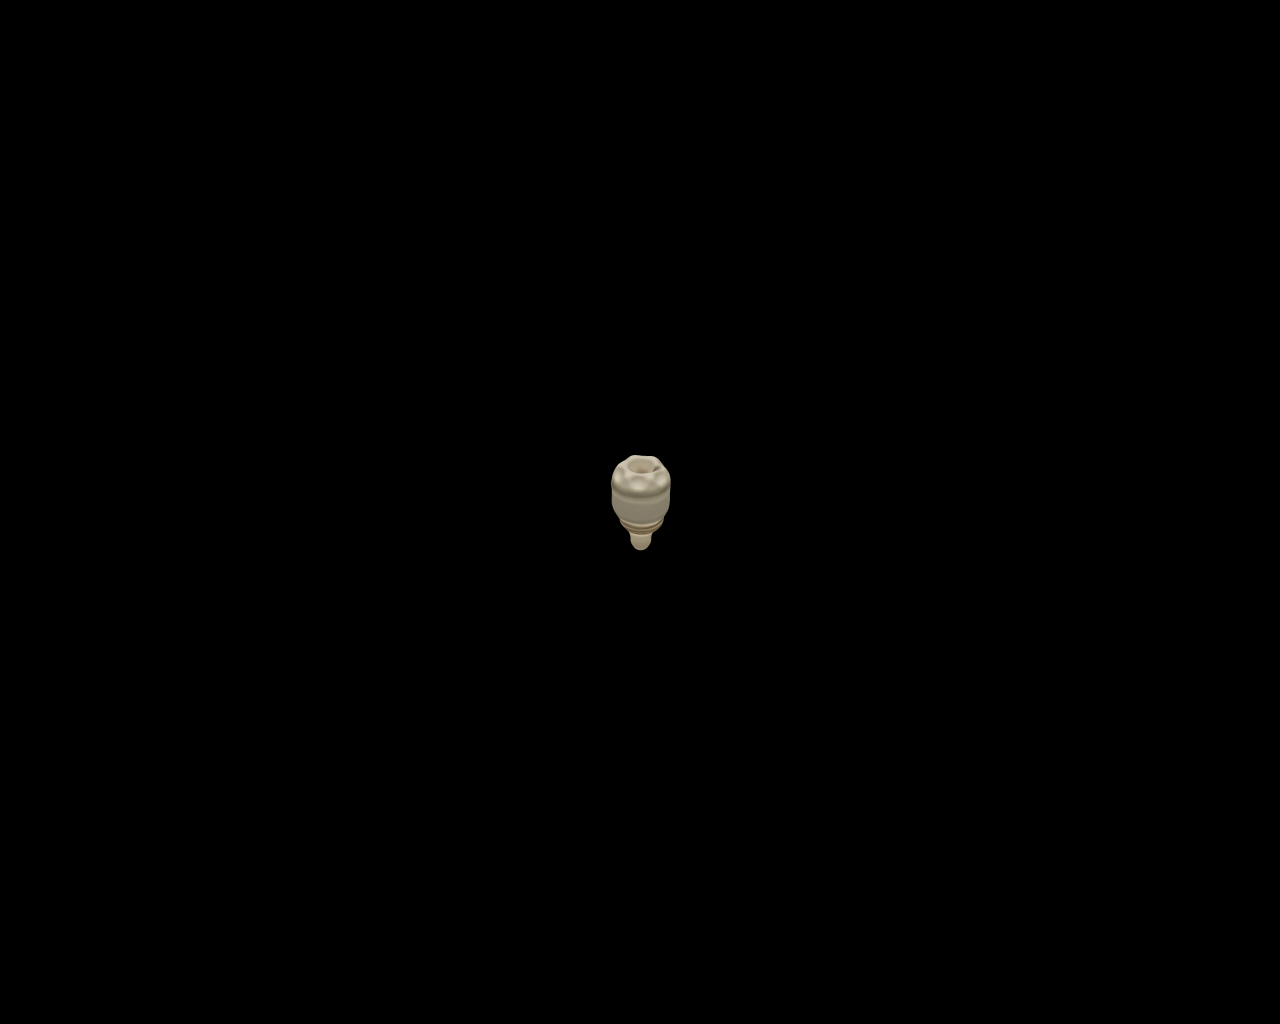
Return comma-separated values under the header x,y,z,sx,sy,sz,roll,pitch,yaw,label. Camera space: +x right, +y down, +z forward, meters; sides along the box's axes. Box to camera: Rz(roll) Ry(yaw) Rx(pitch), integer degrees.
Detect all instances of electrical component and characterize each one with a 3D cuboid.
x,y,z,sx,sy,sz,roll,pitch,yaw,label
0.001,-0.003,0.650,0.035,0.061,0.035,0,33,0,electrical component
